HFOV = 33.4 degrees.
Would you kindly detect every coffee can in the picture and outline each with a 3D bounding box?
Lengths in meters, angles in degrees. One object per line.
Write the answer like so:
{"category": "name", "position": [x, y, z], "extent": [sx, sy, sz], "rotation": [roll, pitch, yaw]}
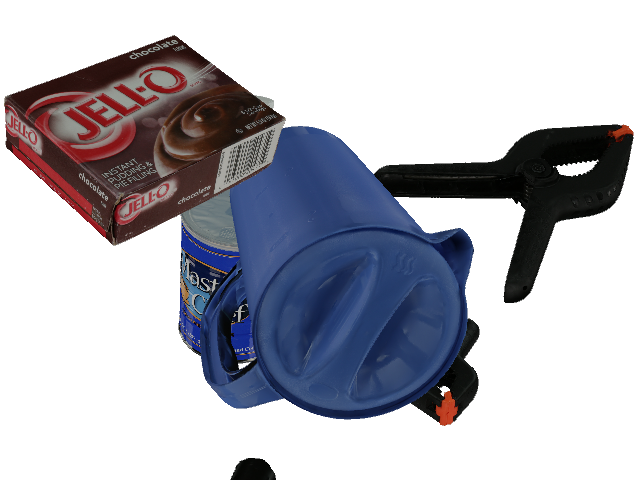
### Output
{"category": "coffee can", "position": [-0.078, 0.028, 0.983], "extent": [0.102, 0.140, 0.103], "rotation": [4, 38, -3]}

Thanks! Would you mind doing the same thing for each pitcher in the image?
{"category": "pitcher", "position": [-0.006, 0.012, 0.743], "extent": [0.149, 0.145, 0.243], "rotation": [6, 22, -15]}

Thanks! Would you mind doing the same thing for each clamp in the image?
{"category": "clamp", "position": [0.167, -0.034, 0.814], "extent": [0.209, 0.036, 0.165], "rotation": [-20, 46, -20]}
{"category": "clamp", "position": [0.122, 0.123, 1.068], "extent": [0.120, 0.039, 0.171], "rotation": [-10, 29, -9]}

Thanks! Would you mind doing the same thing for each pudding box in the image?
{"category": "pudding box", "position": [-0.089, -0.055, 0.546], "extent": [0.090, 0.039, 0.113], "rotation": [39, 46, 24]}

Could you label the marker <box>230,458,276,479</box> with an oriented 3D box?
{"category": "marker", "position": [-0.043, 0.124, 0.420], "extent": [0.020, 0.020, 0.121], "rotation": [0, 24, 18]}

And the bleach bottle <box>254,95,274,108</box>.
{"category": "bleach bottle", "position": [-0.078, -0.035, 1.190], "extent": [0.102, 0.251, 0.068], "rotation": [-1, 19, -32]}
